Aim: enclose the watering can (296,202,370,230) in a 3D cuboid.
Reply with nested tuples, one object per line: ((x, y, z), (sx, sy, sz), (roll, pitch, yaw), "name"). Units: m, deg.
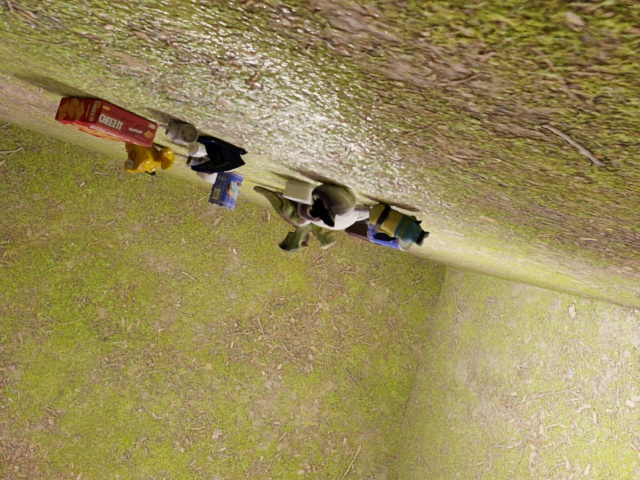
((0.005, -0.089, 1.766), (0.346, 0.105, 0.223), (-6, 166, 35), "watering can")

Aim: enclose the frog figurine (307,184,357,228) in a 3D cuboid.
((0.053, -0.114, 1.482), (0.161, 0.121, 0.137), (-28, -160, -38), "frog figurine")

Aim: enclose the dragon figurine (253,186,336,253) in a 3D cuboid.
((-0.112, -0.069, 2.103), (0.411, 0.243, 0.122), (15, -179, 20), "dragon figurine")
